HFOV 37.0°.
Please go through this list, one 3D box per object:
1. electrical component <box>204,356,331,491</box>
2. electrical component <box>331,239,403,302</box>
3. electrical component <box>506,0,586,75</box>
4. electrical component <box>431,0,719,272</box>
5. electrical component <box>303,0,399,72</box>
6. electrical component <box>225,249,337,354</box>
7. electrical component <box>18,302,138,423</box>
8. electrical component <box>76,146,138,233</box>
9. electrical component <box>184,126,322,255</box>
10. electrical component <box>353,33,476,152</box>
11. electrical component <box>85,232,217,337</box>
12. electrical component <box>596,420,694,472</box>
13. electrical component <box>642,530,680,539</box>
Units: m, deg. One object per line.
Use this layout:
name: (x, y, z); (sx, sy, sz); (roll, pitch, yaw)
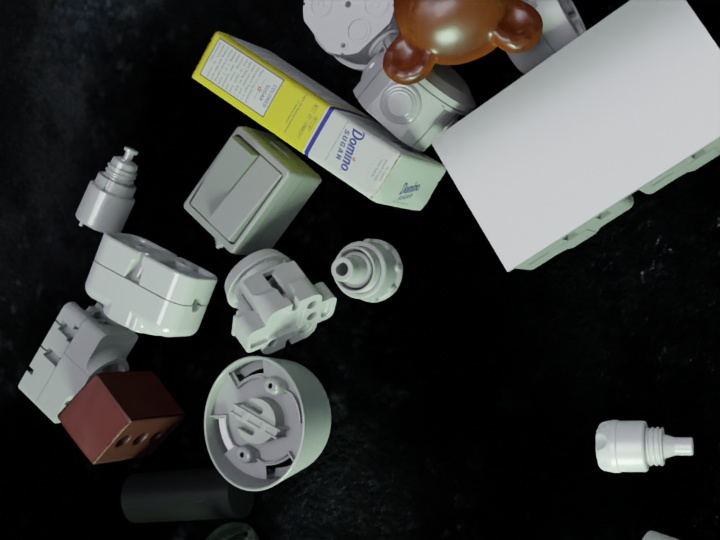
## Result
electrical component: (-0.072, 0.114, 0.817); (0.099, 0.064, 0.099); (-1, 88, 24)
electrical component: (0.000, 0.000, 0.789); (0.048, 0.062, 0.048); (-1, 89, 25)
electrical component: (0.124, -0.167, 0.743); (0.047, 0.055, 0.055); (-27, 78, 25)
electrical component: (0.158, -0.091, 0.721); (0.186, 0.060, 0.105); (-34, 75, 20)
electrical component: (0.002, -0.191, 0.800); (0.080, 0.051, 0.080); (-1, 88, 24)
electrical component: (-0.067, 0.022, 0.816); (0.057, 0.078, 0.058); (51, 148, 28)
electrical component: (-0.232, 0.079, 0.898); (0.056, 0.050, 0.089); (38, 103, 22)
electrical component: (-0.206, -0.065, 0.896); (0.040, 0.040, 0.078); (31, 101, 22)
electrical component: (-0.089, -0.055, 0.831); (0.062, 0.061, 0.096); (43, 105, 20)
electrical component: (0.039, -0.127, 0.767); (0.080, 0.080, 0.051); (49, 113, 18)
electrical component: (-0.171, 0.015, 0.871); (0.095, 0.054, 0.059); (26, 99, 23)
electrical component: (0.190, 0.117, 0.715); (0.061, 0.035, 0.035); (-4, 87, 22)
electrical component: (0.202, 0.201, 0.697); (0.047, 0.055, 0.055); (18, 96, 28)
